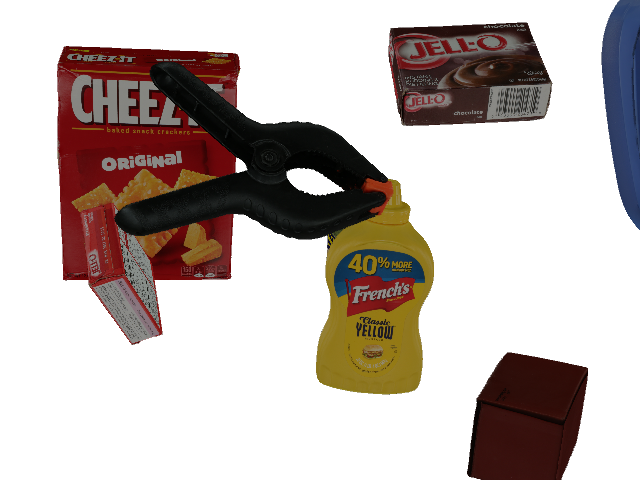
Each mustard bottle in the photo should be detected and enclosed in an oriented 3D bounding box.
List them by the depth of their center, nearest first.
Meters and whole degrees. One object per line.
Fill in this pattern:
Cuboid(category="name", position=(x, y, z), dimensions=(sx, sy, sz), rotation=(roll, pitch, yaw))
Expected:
Cuboid(category="mustard bottle", position=(0.051, 0.040, 0.949), dimensions=(0.096, 0.192, 0.058), rotation=(6, 17, 0))

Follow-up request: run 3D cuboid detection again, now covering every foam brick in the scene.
Cuboid(category="foam brick", position=(0.124, 0.108, 0.638), dimensions=(0.053, 0.051, 0.078), rotation=(11, 20, 22))

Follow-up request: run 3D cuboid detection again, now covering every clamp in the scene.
Cuboid(category="clamp", position=(-0.040, -0.054, 0.673), dimensions=(0.171, 0.120, 0.039), rotation=(5, -19, -14))

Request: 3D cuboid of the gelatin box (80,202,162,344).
Cuboid(category="gelatin box", position=(-0.153, 0.026, 0.819), dimensions=(0.030, 0.073, 0.089), rotation=(-19, -38, 3))

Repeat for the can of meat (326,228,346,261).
Cuboid(category="can of meat", position=(0.044, 0.026, 1.224), dimensions=(0.057, 0.084, 0.102), rotation=(-13, 38, -18))

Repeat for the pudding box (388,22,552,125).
Cuboid(category="pudding box", position=(0.112, -0.129, 0.821), dimensions=(0.113, 0.039, 0.090), rotation=(-1, 42, -3))

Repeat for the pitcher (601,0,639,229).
Cuboid(category="pitcher", position=(0.239, -0.051, 0.602), dimensions=(0.149, 0.243, 0.145), rotation=(-4, 22, 15))

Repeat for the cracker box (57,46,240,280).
Cuboid(category="cracker box", position=(-0.162, -0.068, 1.008), dimensions=(0.164, 0.214, 0.072), rotation=(1, 24, -8))
